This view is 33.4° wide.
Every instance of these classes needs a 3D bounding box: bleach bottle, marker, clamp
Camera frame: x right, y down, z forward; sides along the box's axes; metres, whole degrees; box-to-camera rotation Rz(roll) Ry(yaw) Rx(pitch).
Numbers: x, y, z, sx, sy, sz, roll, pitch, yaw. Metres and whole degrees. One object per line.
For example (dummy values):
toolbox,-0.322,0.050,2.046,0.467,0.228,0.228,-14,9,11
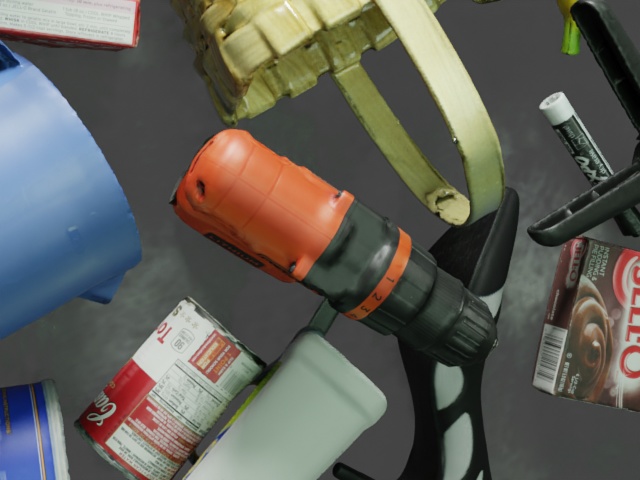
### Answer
bleach bottle,-0.069,0.168,0.621,0.068,0.102,0.250,42,79,5
marker,0.192,-0.050,0.745,0.020,0.020,0.121,-41,108,-9
clamp,0.230,-0.051,0.733,0.209,0.036,0.164,21,85,-29

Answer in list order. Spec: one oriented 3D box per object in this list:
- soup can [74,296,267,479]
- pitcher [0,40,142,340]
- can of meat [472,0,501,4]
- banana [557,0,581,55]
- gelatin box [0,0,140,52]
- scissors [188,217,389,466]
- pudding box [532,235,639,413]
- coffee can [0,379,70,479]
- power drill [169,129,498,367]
soup can,-0.089,0.093,0.646,0.068,0.069,0.102,43,83,-18
pitcher,-0.226,0.007,0.532,0.242,0.145,0.149,-34,80,-22
can of meat,0.118,-0.216,0.680,0.084,0.057,0.102,-34,106,-14
banana,0.229,-0.208,0.730,0.197,0.037,0.069,-35,130,-9
gelatin box,-0.150,-0.124,0.594,0.089,0.073,0.030,4,96,-19
scissors,-0.001,0.086,0.702,0.201,0.016,0.096,-43,109,-9
pudding box,0.205,0.060,0.753,0.090,0.039,0.113,13,92,-19
coffee can,-0.213,0.138,0.592,0.140,0.103,0.103,-6,99,-17
power drill,-0.004,0.001,0.599,0.184,0.188,0.057,36,84,-18
